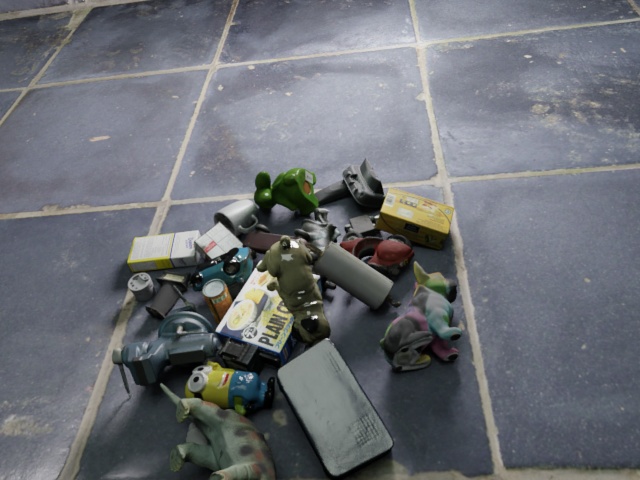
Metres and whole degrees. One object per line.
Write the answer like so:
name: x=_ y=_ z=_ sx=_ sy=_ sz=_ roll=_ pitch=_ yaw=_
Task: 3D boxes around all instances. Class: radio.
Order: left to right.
radio: x=0.022 y=0.310 z=0.985 sx=0.131 sy=0.073 sz=0.230 roll=-28 pitch=63 yaw=-14

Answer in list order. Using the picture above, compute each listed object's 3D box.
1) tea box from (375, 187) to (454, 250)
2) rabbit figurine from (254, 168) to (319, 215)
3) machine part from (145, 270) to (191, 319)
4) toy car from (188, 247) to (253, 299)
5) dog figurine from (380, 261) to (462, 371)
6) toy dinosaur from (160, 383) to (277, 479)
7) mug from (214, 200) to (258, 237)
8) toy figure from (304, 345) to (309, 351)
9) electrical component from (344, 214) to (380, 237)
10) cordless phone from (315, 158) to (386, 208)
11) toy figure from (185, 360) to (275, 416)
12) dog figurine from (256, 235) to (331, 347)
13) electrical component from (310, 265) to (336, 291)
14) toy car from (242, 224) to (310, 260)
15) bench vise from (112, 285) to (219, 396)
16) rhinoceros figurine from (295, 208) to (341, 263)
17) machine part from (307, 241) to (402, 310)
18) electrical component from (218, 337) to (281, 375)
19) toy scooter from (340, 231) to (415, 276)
tea box: x=0.231 y=-0.053 z=1.310 sx=0.170 sy=0.068 sz=0.098 roll=21 pitch=52 yaw=6
rabbit figurine: x=-0.110 y=-0.119 z=1.431 sx=0.170 sy=0.159 sz=0.121 roll=-15 pitch=78 yaw=28
machine part: x=-0.372 y=0.129 z=1.302 sx=0.084 sy=0.039 sz=0.139 roll=9 pitch=46 yaw=8
toy car: x=-0.221 y=0.090 z=1.259 sx=0.162 sy=0.102 sz=0.109 roll=-26 pitch=15 yaw=3
dog figurine: x=0.206 y=0.150 z=1.124 sx=0.192 sy=0.108 sz=0.219 roll=-13 pitch=41 yaw=2
toy dinosaur: x=-0.148 y=0.380 z=0.945 sx=0.131 sy=0.192 sz=0.405 roll=-59 pitch=38 yaw=15
mug: x=-0.208 y=-0.060 z=1.424 sx=0.110 sy=0.080 sz=0.107 roll=19 pitch=44 yaw=33
toy figure: x=-0.011 y=0.263 z=1.089 sx=0.064 sy=0.057 sz=0.154 roll=-33 pitch=35 yaw=36
electrical component: x=0.112 y=-0.035 z=1.359 sx=0.102 sy=0.045 sz=0.078 roll=-12 pitch=47 yaw=0
cordless phone: x=0.076 y=-0.124 z=1.446 sx=0.184 sy=0.088 sz=0.147 roll=-25 pitch=49 yaw=3
toy figure: x=-0.180 y=0.301 z=1.066 sx=0.180 sy=0.089 sz=0.082 roll=6 pitch=10 yaw=4
dog figurine: x=-0.037 y=0.103 z=1.086 sx=0.121 sy=0.172 sz=0.191 roll=-28 pitch=46 yaw=-7
electrical component: x=-0.007 y=0.087 z=1.251 sx=0.094 sy=0.063 sz=0.021 roll=17 pitch=52 yaw=27
toy car: x=-0.107 y=0.014 z=1.292 sx=0.202 sy=0.053 sz=0.089 roll=6 pitch=64 yaw=41
bench vise: x=-0.323 y=0.211 z=1.163 sx=0.224 sy=0.128 sz=0.241 roll=-18 pitch=25 yaw=6
rhinoceros figurine: x=-0.003 y=-0.004 z=1.332 sx=0.112 sy=0.073 sz=0.190 roll=-10 pitch=46 yaw=3
machine part: x=0.073 y=0.079 z=1.184 sx=0.243 sy=0.079 sz=0.079 roll=33 pitch=55 yaw=0
electrical component: x=-0.143 y=0.252 z=1.112 sx=0.119 sy=0.074 sz=0.048 roll=17 pitch=53 yaw=20
toy scooter: x=0.122 y=0.046 z=1.259 sx=0.184 sy=0.075 sz=0.135 roll=8 pitch=48 yaw=23
